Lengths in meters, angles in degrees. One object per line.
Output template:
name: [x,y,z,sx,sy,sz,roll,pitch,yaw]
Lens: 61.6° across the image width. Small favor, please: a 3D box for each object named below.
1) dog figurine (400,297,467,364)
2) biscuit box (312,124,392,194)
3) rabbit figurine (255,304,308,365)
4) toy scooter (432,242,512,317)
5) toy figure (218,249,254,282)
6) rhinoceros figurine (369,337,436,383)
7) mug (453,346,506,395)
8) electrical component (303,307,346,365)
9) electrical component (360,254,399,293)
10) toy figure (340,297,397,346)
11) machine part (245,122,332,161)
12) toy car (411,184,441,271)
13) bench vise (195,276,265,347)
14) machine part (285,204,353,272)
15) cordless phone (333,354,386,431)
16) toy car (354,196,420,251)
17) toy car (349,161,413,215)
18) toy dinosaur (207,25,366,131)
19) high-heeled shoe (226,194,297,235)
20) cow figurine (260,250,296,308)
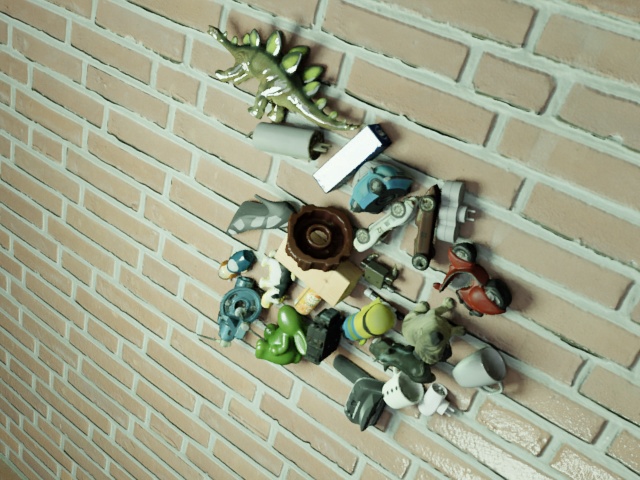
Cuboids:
dog figurine: [0.233,0.225,1.238,0.172,0.190,0.121,-36,86,36]
biscuit box: [0.074,-0.193,1.279,0.202,0.059,0.063,-39,84,34]
rabbit figurine: [-0.090,0.265,1.490,0.159,0.121,0.170,26,121,15]
toy scooter: [0.331,0.105,1.210,0.135,0.075,0.184,-43,78,33]
toy figure: [-0.255,0.077,1.571,0.154,0.057,0.064,-34,58,36]
rhinoceros figurine: [0.202,0.296,1.322,0.191,0.112,0.073,22,115,51]
mug: [0.373,0.312,1.254,0.109,0.081,0.107,53,136,-1]
electrical component: [0.013,0.247,1.425,0.058,0.115,0.134,21,117,22]
electrical component: [0.149,0.080,1.334,0.102,0.045,0.078,28,146,24]
toy figure: [0.119,0.214,1.356,0.082,0.089,0.180,48,137,-11]
machine part: [-0.080,-0.248,1.346,0.244,0.079,0.079,15,113,28]
toy car: [0.239,-0.027,1.214,0.053,0.089,0.201,12,113,24]
bench vise: [-0.238,0.224,1.522,0.129,0.241,0.223,29,94,-22]
machine part: [-0.003,-0.004,1.323,0.179,0.179,0.056,45,156,11]
cordless phone: [0.091,0.411,1.465,0.184,0.089,0.146,36,123,30]
toy car: [0.161,-0.039,1.267,0.202,0.073,0.056,-38,81,34]
toy car: [0.131,-0.130,1.250,0.161,0.109,0.103,-39,60,45]
toy dinosaur: [-0.098,-0.382,1.300,0.471,0.105,0.198,43,119,7]
high-heeled shoe: [-0.159,-0.046,1.482,0.145,0.086,0.249,33,144,-15]
cow figurine: [-0.113,0.119,1.493,0.098,0.068,0.167,16,114,20]
